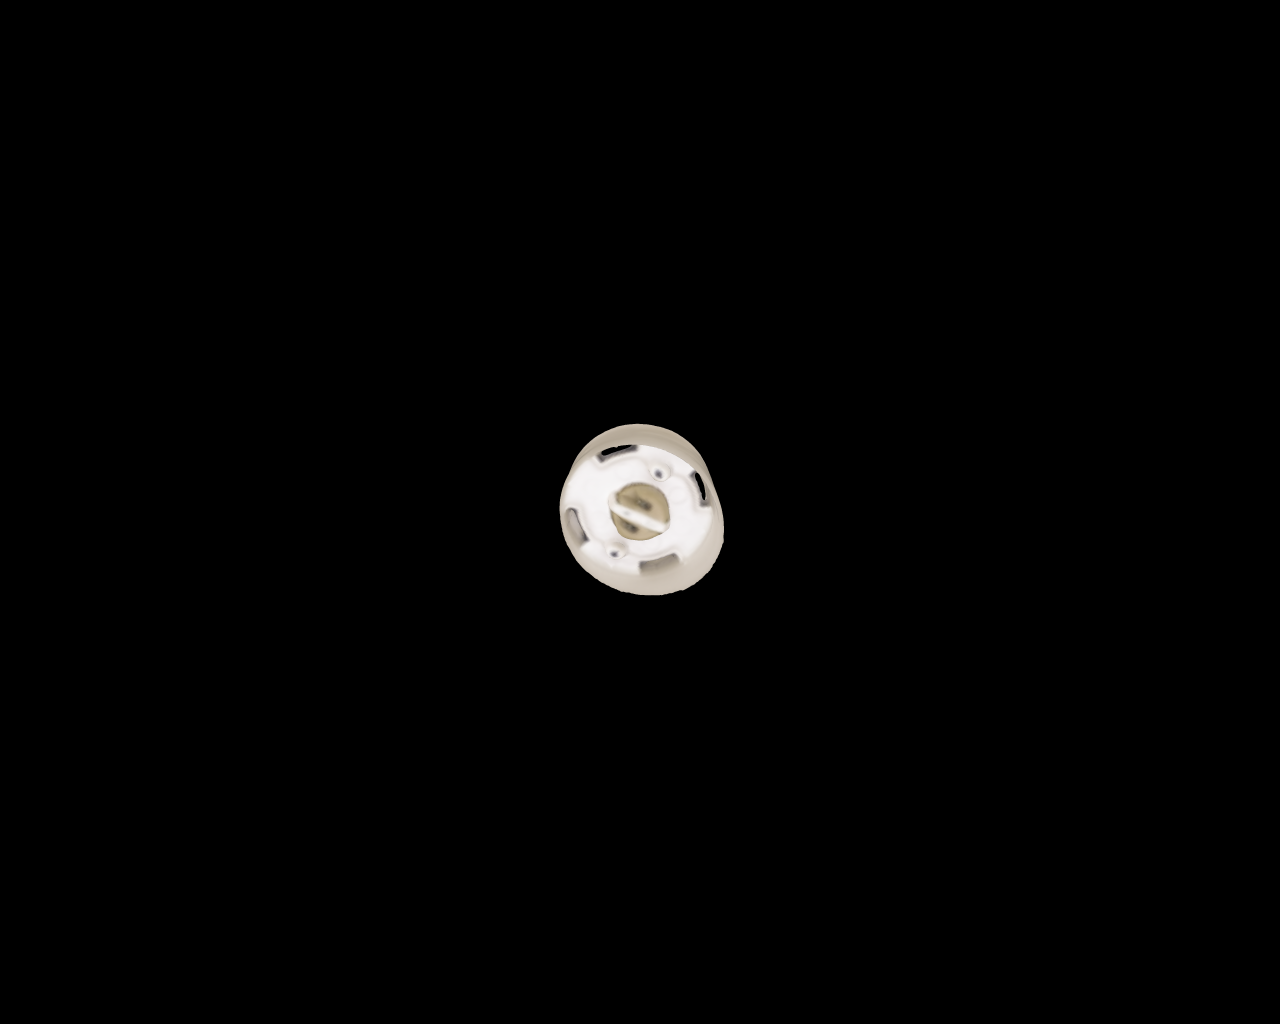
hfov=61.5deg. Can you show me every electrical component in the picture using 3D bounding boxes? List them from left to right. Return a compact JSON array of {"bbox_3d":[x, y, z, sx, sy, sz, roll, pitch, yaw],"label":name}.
[{"bbox_3d":[0.001,-0.003,0.650,0.099,0.099,0.064,0,27,0],"label":"electrical component"}]
